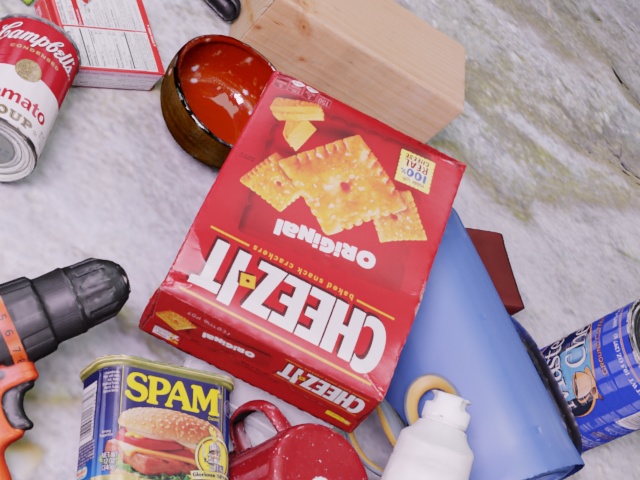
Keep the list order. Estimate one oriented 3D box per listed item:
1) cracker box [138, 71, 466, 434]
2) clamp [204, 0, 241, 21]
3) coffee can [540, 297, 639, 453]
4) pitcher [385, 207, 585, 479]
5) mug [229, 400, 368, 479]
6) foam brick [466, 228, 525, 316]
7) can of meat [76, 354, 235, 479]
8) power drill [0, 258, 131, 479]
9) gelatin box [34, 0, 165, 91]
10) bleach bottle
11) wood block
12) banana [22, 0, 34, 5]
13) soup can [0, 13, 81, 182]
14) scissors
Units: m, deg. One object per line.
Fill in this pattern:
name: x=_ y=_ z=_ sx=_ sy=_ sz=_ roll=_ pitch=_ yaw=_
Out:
cracker box: x=-0.005 y=0.001 z=0.750 sx=0.164 sy=0.072 sz=0.213 roll=27 pitch=55 yaw=-4
clamp: x=-0.153 y=-0.281 z=0.936 sx=0.164 sy=0.036 sz=0.210 roll=8 pitch=59 yaw=-37
coffee can: x=0.255 y=0.123 z=0.944 sx=0.102 sy=0.141 sz=0.103 roll=21 pitch=52 yaw=-29
pitcher: x=0.109 y=0.095 z=0.853 sx=0.149 sy=0.145 sz=0.243 roll=57 pitch=12 yaw=-68
mug: x=-0.025 y=0.163 z=0.725 sx=0.093 sy=0.082 sz=0.117 roll=-11 pitch=71 yaw=-43
foam brick: x=0.141 y=0.036 z=0.969 sx=0.051 sy=0.053 sz=0.078 roll=7 pitch=58 yaw=-37
can of meat: x=-0.107 y=0.129 z=0.697 sx=0.101 sy=0.058 sz=0.084 roll=17 pitch=56 yaw=-31
power drill: x=-0.168 y=0.117 z=0.614 sx=0.184 sy=0.057 sz=0.188 roll=-24 pitch=78 yaw=-17
gelatin box: x=-0.174 y=-0.157 z=0.844 sx=0.089 sy=0.030 sz=0.073 roll=-5 pitch=68 yaw=-42
bleach bottle: x=0.045 y=0.216 z=0.666 sx=0.068 sy=0.102 sz=0.251 roll=19 pitch=78 yaw=4
wood block: x=0.027 y=-0.174 z=0.981 sx=0.205 sy=0.090 sz=0.090 roll=27 pitch=49 yaw=-24
banana: x=-0.293 y=-0.192 z=0.761 sx=0.197 sy=0.037 sz=0.069 roll=-25 pitch=79 yaw=-46
soup can: x=-0.215 y=-0.100 z=0.746 sx=0.068 sy=0.069 sz=0.102 roll=30 pitch=49 yaw=-22
scissors: x=0.093 y=0.174 z=0.735 sx=0.096 sy=0.016 sz=0.202 roll=-37 pitch=63 yaw=-7
